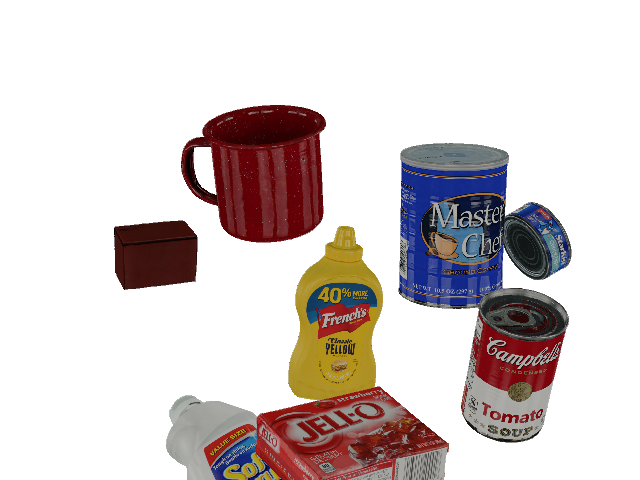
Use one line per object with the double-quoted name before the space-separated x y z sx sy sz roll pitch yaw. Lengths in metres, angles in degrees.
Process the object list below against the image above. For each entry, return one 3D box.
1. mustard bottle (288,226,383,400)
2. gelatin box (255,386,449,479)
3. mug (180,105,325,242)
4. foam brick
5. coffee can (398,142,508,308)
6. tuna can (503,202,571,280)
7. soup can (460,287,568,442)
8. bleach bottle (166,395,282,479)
"mustard bottle" 0.020 0.079 1.174 0.096 0.192 0.058 2 14 -12
"gelatin box" 0.017 0.119 0.617 0.089 0.030 0.073 -7 24 -30
"mug" -0.052 -0.051 0.818 0.117 0.081 0.093 3 26 14
"foam brick" -0.171 0.014 1.106 0.078 0.051 0.053 -6 22 -19
"coffee can" 0.128 -0.016 1.034 0.103 0.140 0.103 0 16 0
"tuna can" 0.245 0.002 1.220 0.033 0.086 0.086 -28 10 -20
"soup can" 0.149 0.097 0.831 0.068 0.102 0.068 4 30 -2
"bleach bottle" -0.059 0.197 0.827 0.102 0.068 0.251 -19 33 -26
